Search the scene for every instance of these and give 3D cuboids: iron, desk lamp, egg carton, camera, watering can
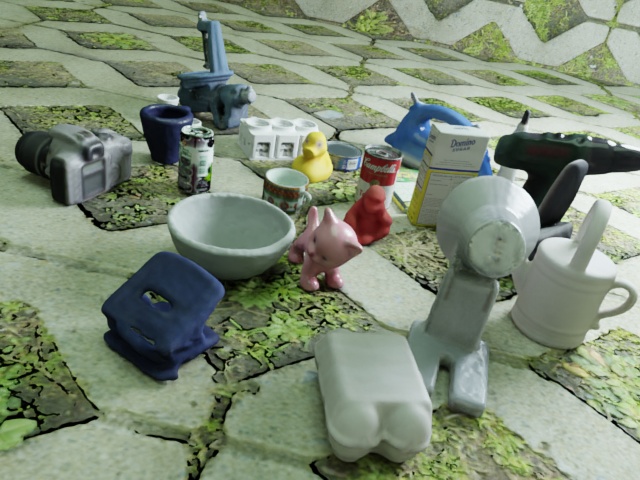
[{"bbox_3d":[0.270,-0.209,1.206,0.257,0.141,0.119,29,34,29],"label":"iron"},{"bbox_3d":[0.176,0.048,0.650,0.117,0.213,0.203,16,30,8],"label":"desk lamp"},{"bbox_3d":[0.050,0.151,0.574,0.107,0.069,0.150,4,30,-12],"label":"egg carton"},{"bbox_3d":[-0.388,-0.136,0.892,0.136,0.101,0.143,20,31,15],"label":"camera"},{"bbox_3d":[0.319,0.035,0.742,0.173,0.194,0.101,12,29,1],"label":"watering can"}]

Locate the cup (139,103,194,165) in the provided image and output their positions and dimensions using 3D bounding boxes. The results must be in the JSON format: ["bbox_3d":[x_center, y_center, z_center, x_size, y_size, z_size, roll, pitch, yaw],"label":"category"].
[{"bbox_3d":[-0.271,-0.191,1.034,0.091,0.095,0.118,17,30,11],"label":"cup"}]

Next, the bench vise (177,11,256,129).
[{"bbox_3d":[-0.212,-0.363,1.227,0.207,0.220,0.122,18,30,12],"label":"bench vise"}]

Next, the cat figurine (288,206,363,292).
[{"bbox_3d":[0.007,0.003,0.768,0.067,0.118,0.127,-2,32,-22],"label":"cat figurine"}]

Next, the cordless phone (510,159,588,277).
[{"bbox_3d":[0.338,-0.036,0.882,0.148,0.185,0.093,-19,41,-42],"label":"cordless phone"}]

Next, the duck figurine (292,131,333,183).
[{"bbox_3d":[-0.010,-0.165,1.089,0.077,0.086,0.105,19,30,13],"label":"duck figurine"}]

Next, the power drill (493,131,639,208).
[{"bbox_3d":[0.395,-0.085,0.963,0.229,0.208,0.076,20,30,15],"label":"power drill"}]

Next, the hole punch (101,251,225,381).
[{"bbox_3d":[-0.165,0.077,0.606,0.108,0.091,0.101,26,33,24],"label":"hole punch"}]

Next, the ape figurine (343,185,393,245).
[{"bbox_3d":[0.078,-0.042,0.898,0.078,0.092,0.076,11,29,1],"label":"ape figurine"}]

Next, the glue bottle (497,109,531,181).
[{"bbox_3d":[0.398,-0.183,1.173,0.037,0.173,0.078,17,30,11],"label":"glue bottle"}]

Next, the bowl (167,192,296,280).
[{"bbox_3d":[-0.120,0.004,0.765,0.167,0.075,0.167,9,29,-5],"label":"bowl"}]
